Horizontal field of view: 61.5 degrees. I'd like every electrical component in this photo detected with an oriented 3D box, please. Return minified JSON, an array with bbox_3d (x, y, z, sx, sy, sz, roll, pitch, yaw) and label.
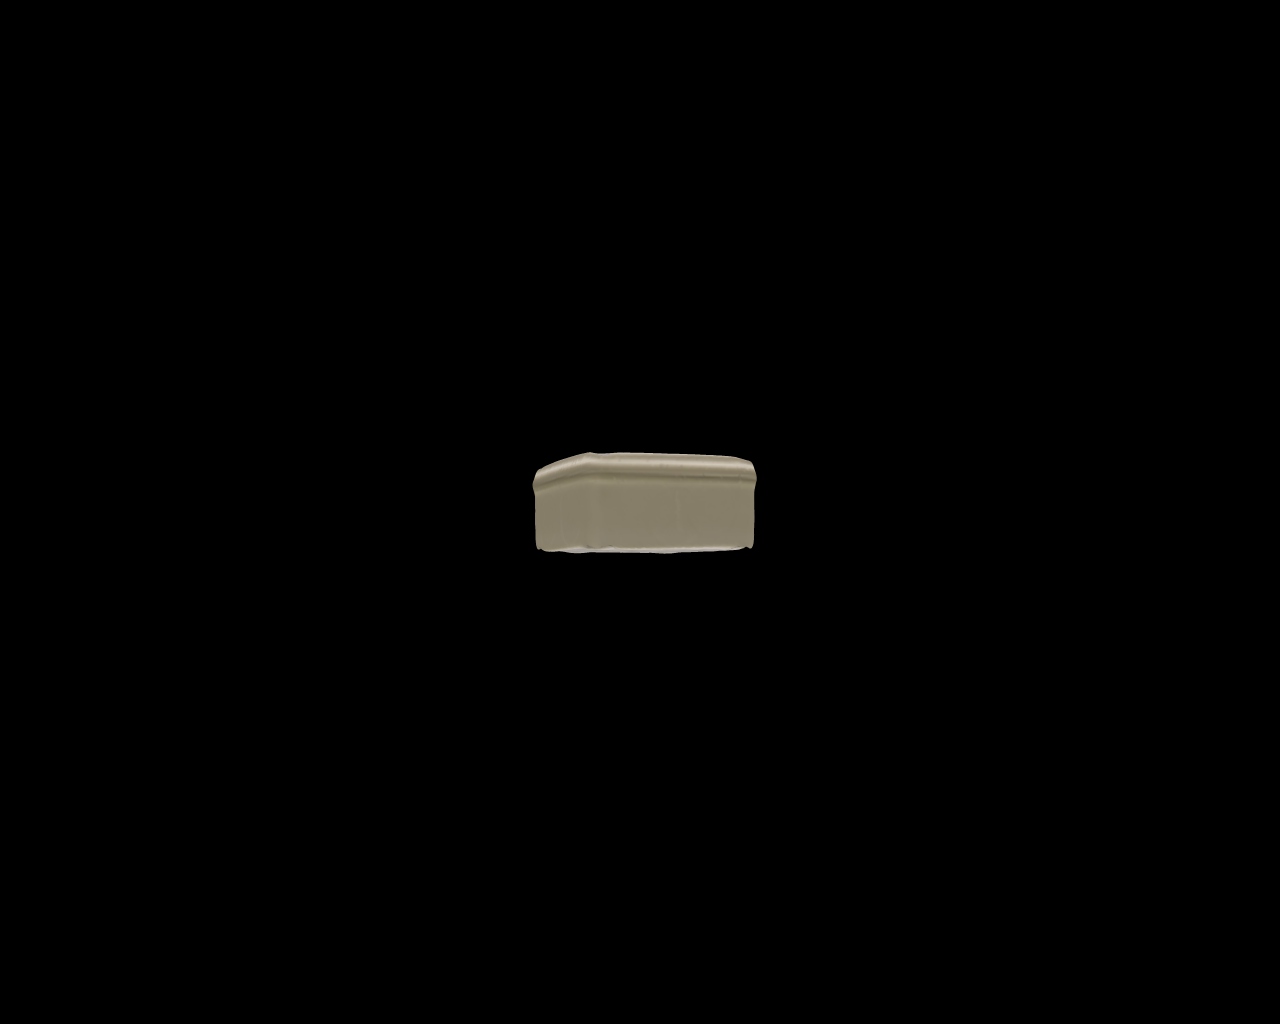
[{"bbox_3d":[0.001,-0.003,0.650,0.109,0.056,0.108,1,-3,-23],"label":"electrical component"}]
